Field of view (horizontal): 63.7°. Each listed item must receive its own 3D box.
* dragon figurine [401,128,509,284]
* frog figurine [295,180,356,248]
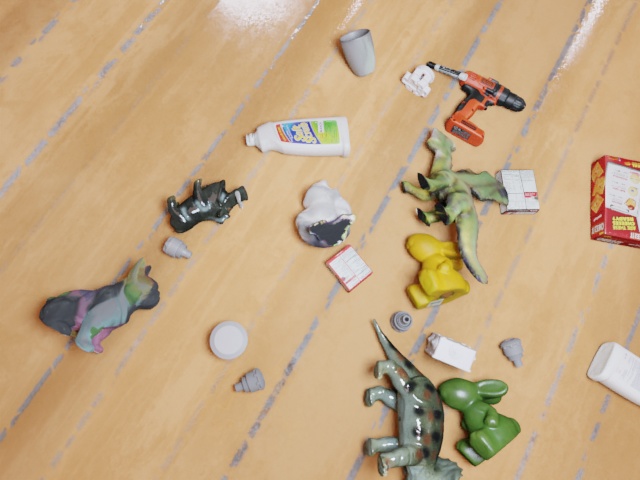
[{"bbox_3d":[0.350,-0.100,1.219,0.244,0.417,0.119,-18,-25,-21],"label":"dragon figurine"},{"bbox_3d":[0.004,-0.061,1.219,0.137,0.120,0.163,-27,42,-4],"label":"frog figurine"}]
